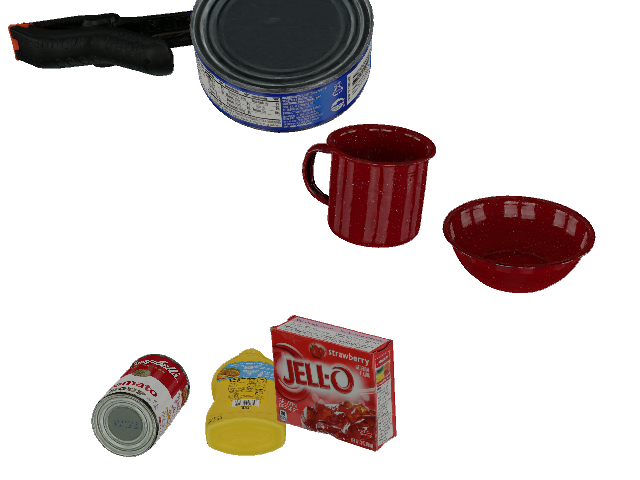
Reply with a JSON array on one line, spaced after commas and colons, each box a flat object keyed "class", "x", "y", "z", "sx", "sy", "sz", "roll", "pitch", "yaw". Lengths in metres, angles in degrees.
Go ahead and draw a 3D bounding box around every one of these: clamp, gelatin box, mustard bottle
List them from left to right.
[{"class": "clamp", "x": -0.148, "y": -0.151, "z": 0.792, "sx": 0.172, "sy": 0.039, "sz": 0.120, "roll": 10, "pitch": 22, "yaw": 28}, {"class": "mustard bottle", "x": -0.091, "y": 0.193, "z": 1.347, "sx": 0.096, "sy": 0.058, "sz": 0.191, "roll": -2, "pitch": 26, "yaw": 0}, {"class": "gelatin box", "x": 0.008, "y": 0.097, "z": 0.736, "sx": 0.089, "sy": 0.073, "sz": 0.030, "roll": 11, "pitch": 23, "yaw": 35}]

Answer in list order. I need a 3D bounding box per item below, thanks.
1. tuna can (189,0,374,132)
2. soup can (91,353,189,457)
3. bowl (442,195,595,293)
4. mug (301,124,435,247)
[{"class": "tuna can", "x": -0.018, "y": -0.093, "z": 0.508, "sx": 0.086, "sy": 0.086, "sz": 0.034, "roll": 0, "pitch": -33, "yaw": 1}, {"class": "soup can", "x": -0.176, "y": 0.161, "z": 1.050, "sx": 0.068, "sy": 0.068, "sz": 0.102, "roll": 0, "pitch": 15, "yaw": 11}, {"class": "bowl", "x": 0.212, "y": 0.010, "z": 1.155, "sx": 0.162, "sy": 0.055, "sz": 0.162, "roll": -1, "pitch": 30, "yaw": 0}, {"class": "mug", "x": 0.038, "y": -0.049, "z": 0.920, "sx": 0.117, "sy": 0.081, "sz": 0.093, "roll": 14, "pitch": 28, "yaw": 19}]
